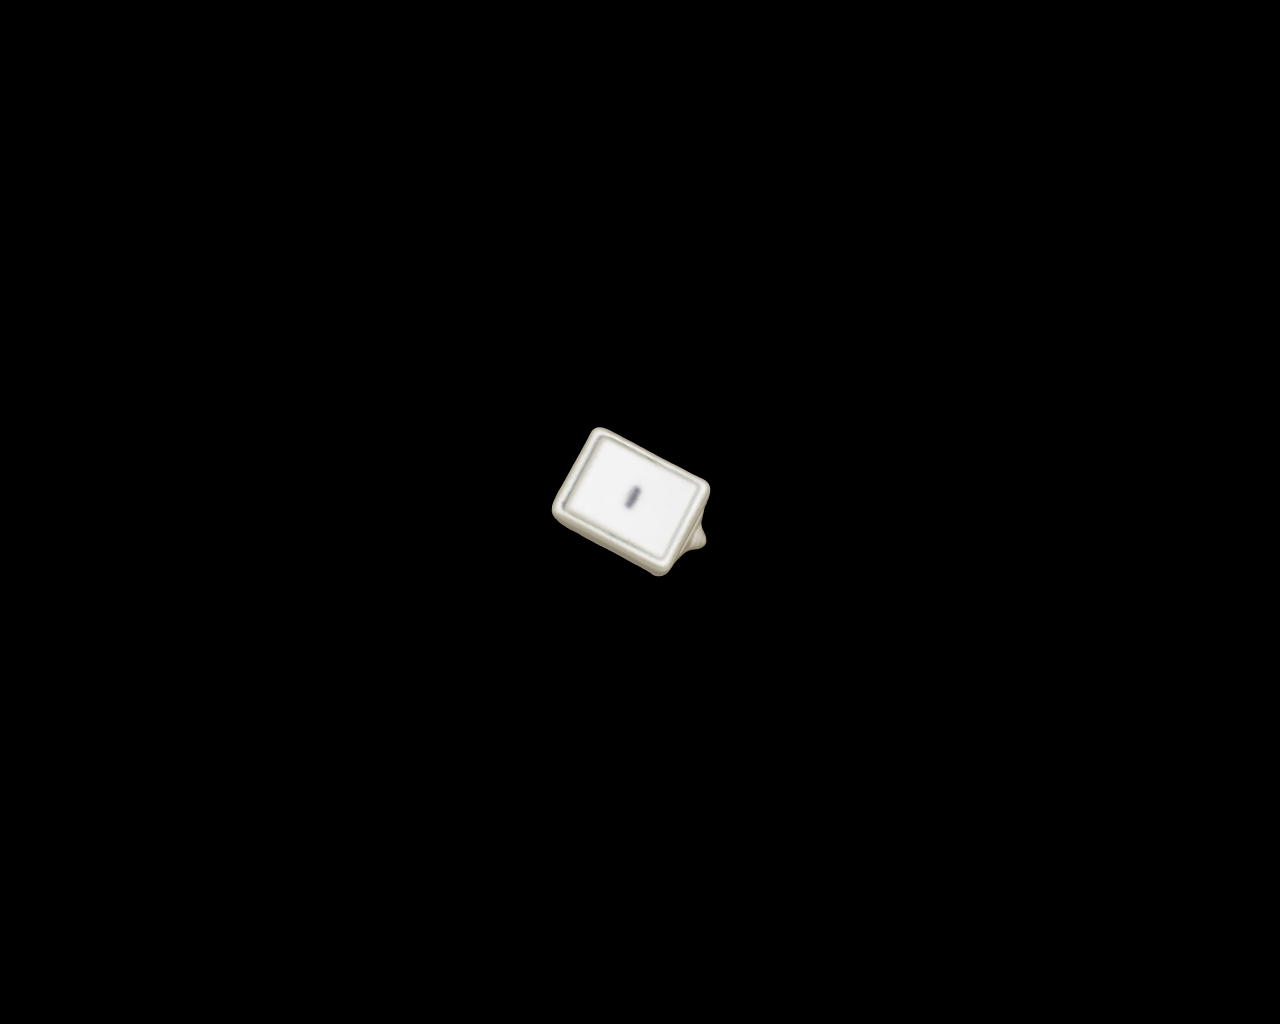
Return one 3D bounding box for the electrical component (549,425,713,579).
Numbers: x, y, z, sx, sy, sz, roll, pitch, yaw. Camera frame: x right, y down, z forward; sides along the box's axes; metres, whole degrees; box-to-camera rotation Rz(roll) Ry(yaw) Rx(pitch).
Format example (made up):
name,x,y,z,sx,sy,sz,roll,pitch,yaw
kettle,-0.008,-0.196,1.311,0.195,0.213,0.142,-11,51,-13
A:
name,x,y,z,sx,sy,sz,roll,pitch,yaw
electrical component,0.001,-0.003,0.650,0.096,0.062,0.061,28,-7,4
